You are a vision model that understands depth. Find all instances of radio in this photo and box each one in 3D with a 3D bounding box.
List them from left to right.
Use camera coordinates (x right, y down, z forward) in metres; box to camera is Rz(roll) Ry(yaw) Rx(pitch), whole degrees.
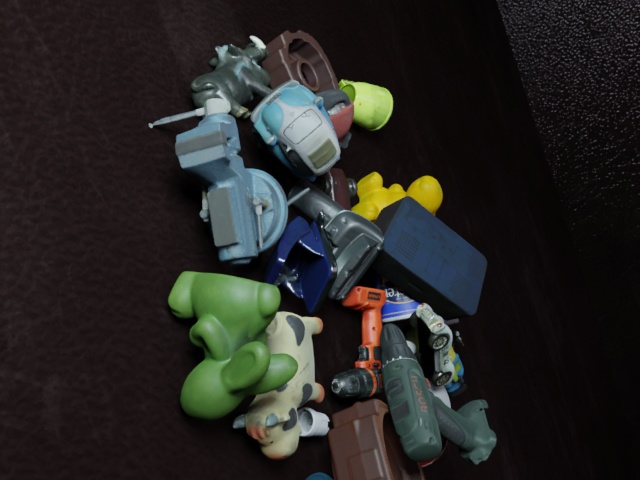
[{"bbox_3d":[0.194,0.034,0.974,0.229,0.073,0.131,36,60,-18],"label":"radio"}]

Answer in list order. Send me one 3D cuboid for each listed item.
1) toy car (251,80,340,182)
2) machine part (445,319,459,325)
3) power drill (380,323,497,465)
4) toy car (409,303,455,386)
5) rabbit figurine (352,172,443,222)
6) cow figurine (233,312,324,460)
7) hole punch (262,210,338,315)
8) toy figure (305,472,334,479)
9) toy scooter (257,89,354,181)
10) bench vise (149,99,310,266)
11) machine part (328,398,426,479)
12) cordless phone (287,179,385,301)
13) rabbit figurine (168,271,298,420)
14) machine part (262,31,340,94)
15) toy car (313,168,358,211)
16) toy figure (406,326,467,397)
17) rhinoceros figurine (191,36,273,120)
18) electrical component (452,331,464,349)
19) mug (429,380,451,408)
[{"bbox_3d":[-0.022,-0.148,0.807,0.161,0.109,0.103,53,-4,-39],"label":"toy car"},{"bbox_3d":[0.251,0.105,1.183,0.079,0.079,0.243,5,72,-53],"label":"machine part"},{"bbox_3d":[0.188,0.260,0.879,0.207,0.086,0.232,39,28,-26],"label":"power drill"},{"bbox_3d":[0.209,0.195,0.984,0.074,0.056,0.201,52,-18,46],"label":"toy car"},{"bbox_3d":[0.167,-0.061,1.060,0.162,0.173,0.122,48,38,-25],"label":"rabbit figurine"},{"bbox_3d":[-0.053,0.194,0.730,0.127,0.086,0.195,28,57,-52],"label":"cow figurine"},{"bbox_3d":[-0.041,0.035,0.783,0.092,0.142,0.116,5,42,-19],"label":"hole punch"},{"bbox_3d":[0.024,0.402,0.769,0.058,0.064,0.154,-120,-175,-71],"label":"toy figure"},{"bbox_3d":[-0.014,-0.166,0.912,0.184,0.075,0.135,-28,121,-16],"label":"toy scooter"},{"bbox_3d":[-0.109,-0.072,0.747,0.223,0.129,0.240,68,14,10],"label":"bench vise"},{"bbox_3d":[0.093,0.355,0.802,0.201,0.087,0.201,45,24,-51],"label":"machine part"},{"bbox_3d":[-0.002,-0.002,0.883,0.184,0.146,0.088,40,15,17],"label":"cordless phone"},{"bbox_3d":[-0.104,0.136,0.651,0.121,0.159,0.170,33,66,-55],"label":"rabbit figurine"},{"bbox_3d":[-0.033,-0.296,0.989,0.179,0.056,0.179,28,54,-45],"label":"machine part"},{"bbox_3d":[0.033,-0.029,0.967,0.089,0.053,0.202,-4,83,-44],"label":"toy car"},{"bbox_3d":[0.244,0.245,1.113,0.089,0.082,0.180,-44,114,-54],"label":"toy figure"},{"bbox_3d":[-0.132,-0.243,0.826,0.112,0.073,0.190,47,43,-15],"label":"rhinoceros figurine"},{"bbox_3d":[0.286,0.242,1.201,0.078,0.045,0.102,52,40,-29],"label":"electrical component"},{"bbox_3d":[0.224,0.333,1.050,0.109,0.081,0.107,57,30,-13],"label":"mug"}]
